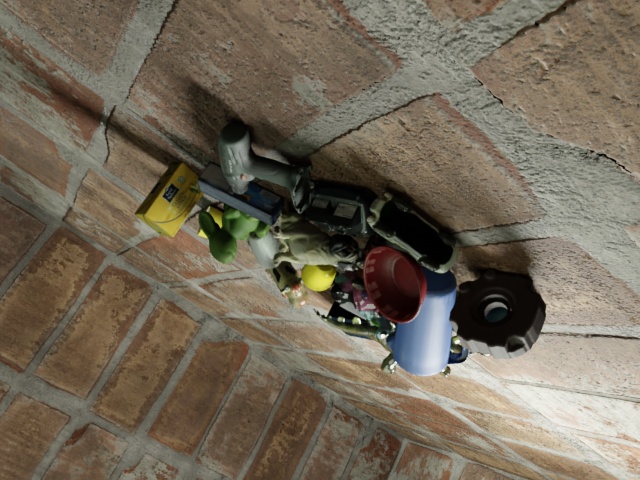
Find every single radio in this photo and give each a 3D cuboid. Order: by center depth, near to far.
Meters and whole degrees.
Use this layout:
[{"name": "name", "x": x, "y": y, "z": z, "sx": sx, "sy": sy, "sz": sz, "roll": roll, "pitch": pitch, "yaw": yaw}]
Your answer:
[{"name": "radio", "x": 0.136, "y": 0.248, "z": 1.654, "sx": 0.230, "sy": 0.073, "sz": 0.131, "roll": -2, "pitch": 142, "yaw": 50}]

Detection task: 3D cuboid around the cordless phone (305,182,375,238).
[{"name": "cordless phone", "x": 0.066, "y": -0.039, "z": 1.106, "sx": 0.147, "sy": 0.088, "sz": 0.184, "roll": 14, "pitch": 165, "yaw": 33}]

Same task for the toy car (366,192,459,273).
[{"name": "toy car", "x": 0.175, "y": -0.011, "z": 1.003, "sx": 0.201, "sy": 0.073, "sz": 0.056, "roll": 35, "pitch": 177, "yaw": -15}]

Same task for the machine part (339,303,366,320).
[{"name": "machine part", "x": 0.144, "y": 0.190, "z": 1.502, "sx": 0.243, "sy": 0.079, "sz": 0.079, "roll": 28, "pitch": 159, "yaw": 0}]

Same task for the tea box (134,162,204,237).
[{"name": "tea box", "x": -0.373, "y": -0.102, "z": 1.358, "sx": 0.068, "sy": 0.169, "sz": 0.098, "roll": 5, "pitch": 149, "yaw": 48}]

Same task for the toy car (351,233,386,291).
[{"name": "toy car", "x": 0.112, "y": 0.049, "z": 1.206, "sx": 0.053, "sy": 0.089, "sz": 0.202, "roll": 28, "pitch": 158, "yaw": 9}]

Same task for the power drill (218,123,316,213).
[{"name": "power drill", "x": -0.112, "y": -0.134, "z": 1.102, "sx": 0.207, "sy": 0.086, "sz": 0.231, "roll": 30, "pitch": 158, "yaw": 19}]

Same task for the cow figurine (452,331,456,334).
[{"name": "cow figurine", "x": 0.343, "y": 0.183, "z": 1.257, "sx": 0.098, "sy": 0.068, "sz": 0.167, "roll": 29, "pitch": 161, "yaw": -17}]

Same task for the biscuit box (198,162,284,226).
[{"name": "biscuit box", "x": -0.184, "y": -0.107, "z": 1.263, "sx": 0.203, "sy": 0.059, "sz": 0.062, "roll": 27, "pitch": 157, "yaw": 6}]

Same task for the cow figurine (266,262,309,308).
[{"name": "cow figurine", "x": -0.091, "y": 0.108, "z": 1.524, "sx": 0.195, "sy": 0.085, "sz": 0.127, "roll": 55, "pitch": 167, "yaw": 30}]

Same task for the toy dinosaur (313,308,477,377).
[{"name": "toy dinosaur", "x": 0.215, "y": 0.250, "z": 1.411, "sx": 0.472, "sy": 0.105, "sz": 0.198, "roll": 4, "pitch": 126, "yaw": 3}]

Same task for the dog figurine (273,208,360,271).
[{"name": "dog figurine", "x": -0.003, "y": 0.000, "z": 1.239, "sx": 0.191, "sy": 0.172, "sz": 0.121, "roll": 6, "pitch": 128, "yaw": 4}]

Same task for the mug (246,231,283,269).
[{"name": "mug", "x": -0.159, "y": 0.012, "z": 1.489, "sx": 0.110, "sy": 0.081, "sz": 0.107, "roll": 19, "pitch": 146, "yaw": 37}]

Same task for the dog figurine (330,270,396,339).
[{"name": "dog figurine", "x": 0.135, "y": 0.124, "z": 1.336, "sx": 0.219, "sy": 0.191, "sz": 0.108, "roll": 49, "pitch": 160, "yaw": 48}]

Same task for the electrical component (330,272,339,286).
[{"name": "electrical component", "x": -0.005, "y": 0.103, "z": 1.531, "sx": 0.075, "sy": 0.048, "sz": 0.119, "roll": 34, "pitch": 159, "yaw": -11}]

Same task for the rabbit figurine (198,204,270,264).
[{"name": "rabbit figurine", "x": -0.228, "y": -0.028, "z": 1.342, "sx": 0.159, "sy": 0.170, "sz": 0.121, "roll": 22, "pitch": 157, "yaw": 16}]

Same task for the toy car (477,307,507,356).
[{"name": "toy car", "x": 0.369, "y": 0.164, "z": 1.115, "sx": 0.109, "sy": 0.162, "sz": 0.103, "roll": 46, "pitch": -161, "yaw": -49}]

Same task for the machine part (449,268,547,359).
[{"name": "machine part", "x": 0.336, "y": 0.139, "z": 1.023, "sx": 0.180, "sy": 0.179, "sz": 0.056, "roll": 9, "pitch": 149, "yaw": 41}]
